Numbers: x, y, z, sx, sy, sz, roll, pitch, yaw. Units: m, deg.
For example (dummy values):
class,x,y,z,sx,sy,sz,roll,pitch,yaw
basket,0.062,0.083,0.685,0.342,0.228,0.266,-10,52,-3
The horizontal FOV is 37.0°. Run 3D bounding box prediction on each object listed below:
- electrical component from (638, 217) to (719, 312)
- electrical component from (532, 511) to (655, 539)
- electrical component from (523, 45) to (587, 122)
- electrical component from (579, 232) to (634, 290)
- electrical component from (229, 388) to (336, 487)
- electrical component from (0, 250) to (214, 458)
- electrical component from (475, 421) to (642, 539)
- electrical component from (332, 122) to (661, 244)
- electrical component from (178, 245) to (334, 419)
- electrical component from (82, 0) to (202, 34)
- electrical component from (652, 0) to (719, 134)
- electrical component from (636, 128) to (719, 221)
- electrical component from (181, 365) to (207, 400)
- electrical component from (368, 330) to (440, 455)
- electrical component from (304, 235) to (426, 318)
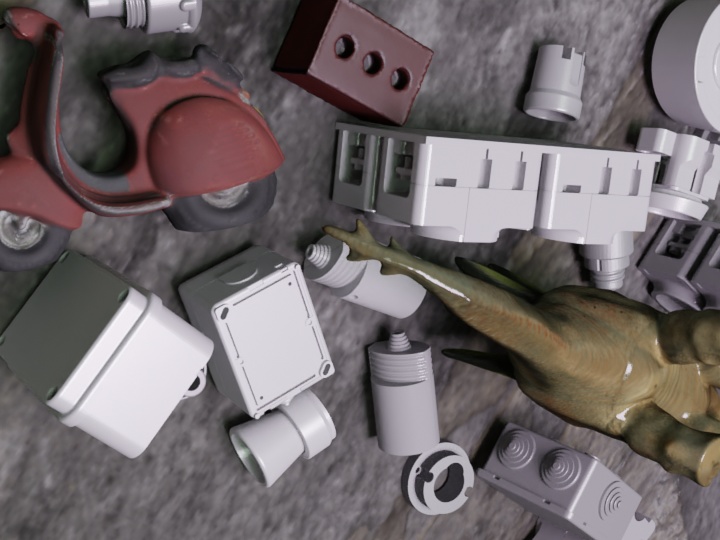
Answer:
class,x,y,z,sx,sy,sz,roll,pitch,yaw
electrical component,0.319,0.038,0.865,0.186,0.105,0.060,38,81,-31
electrical component,0.177,0.212,0.848,0.089,0.056,0.050,-47,120,-14
electrical component,0.139,-0.131,0.758,0.040,0.040,0.046,12,88,-32
electrical component,0.186,-0.014,0.812,0.040,0.040,0.078,-15,108,-28
electrical component,-0.050,0.107,0.694,0.055,0.045,0.045,-32,115,-22
electrical component,-0.142,0.042,0.584,0.057,0.113,0.078,41,79,-34
electrical component,0.148,0.159,0.793,0.100,0.100,0.048,40,76,-42
electrical component,0.088,-0.056,0.704,0.186,0.105,0.060,0,101,-31
electrical component,-0.064,0.041,0.665,0.062,0.061,0.096,-29,119,-24
electrical component,-0.121,-0.152,0.594,0.062,0.048,0.048,-13,107,-21
electrical component,0.270,-0.158,0.818,0.108,0.060,0.108,-8,105,-29
electrical component,0.242,-0.071,0.823,0.078,0.058,0.057,13,91,-33
electrical component,-0.111,0.058,0.636,0.048,0.062,0.048,-7,105,-30
electrical component,0.030,0.081,0.737,0.043,0.043,0.081,-15,107,-28
electrical component,0.000,0.000,0.701,0.081,0.043,0.043,20,90,-33
